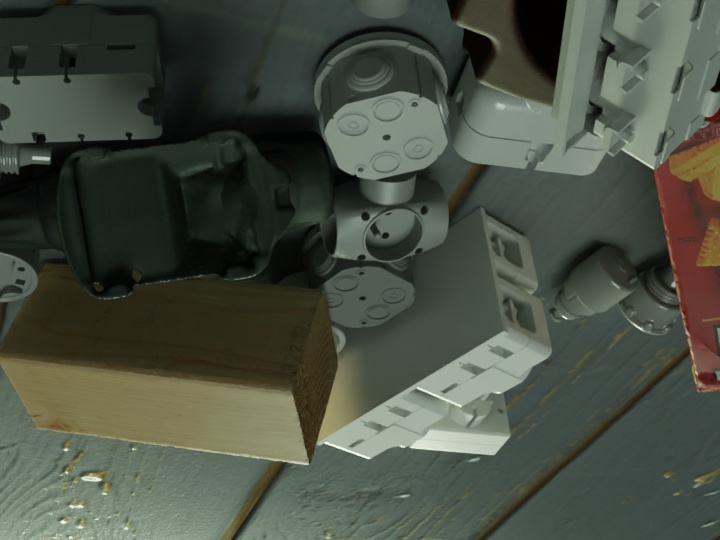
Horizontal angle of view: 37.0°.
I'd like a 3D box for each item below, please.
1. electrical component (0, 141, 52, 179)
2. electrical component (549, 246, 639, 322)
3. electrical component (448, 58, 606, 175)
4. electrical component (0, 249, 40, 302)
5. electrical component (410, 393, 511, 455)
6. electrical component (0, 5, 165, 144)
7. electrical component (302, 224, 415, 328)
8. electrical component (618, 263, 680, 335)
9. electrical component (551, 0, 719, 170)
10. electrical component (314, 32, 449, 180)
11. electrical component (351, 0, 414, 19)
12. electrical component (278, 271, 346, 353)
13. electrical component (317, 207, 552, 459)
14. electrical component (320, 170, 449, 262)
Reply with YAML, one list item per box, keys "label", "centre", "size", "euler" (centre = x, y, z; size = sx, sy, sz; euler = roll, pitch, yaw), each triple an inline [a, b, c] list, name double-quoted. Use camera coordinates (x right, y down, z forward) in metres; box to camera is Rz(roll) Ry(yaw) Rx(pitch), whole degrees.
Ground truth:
- label: "electrical component"
  centre: [-0.219, -0.071, 0.654]
  size: [0.061, 0.035, 0.035]
  euler: [2, 143, -14]
- label: "electrical component"
  centre: [0.174, 0.015, 0.812]
  size: [0.040, 0.040, 0.078]
  euler: [20, 137, -29]
- label: "electrical component"
  centre: [0.107, -0.099, 0.641]
  size: [0.095, 0.053, 0.059]
  euler: [5, 142, -14]
- label: "electrical component"
  centre: [-0.241, -0.014, 0.717]
  size: [0.055, 0.047, 0.055]
  euler: [-3, 143, -3]
- label: "electrical component"
  centre: [0.091, 0.120, 0.936]
  size: [0.083, 0.047, 0.075]
  euler: [8, 141, -17]
- label: "electrical component"
  centre: [-0.156, -0.108, 0.594]
  size: [0.089, 0.055, 0.050]
  euler: [-2, 143, -4]
- label: "electrical component"
  centre: [0.000, 0.000, 0.762]
  size: [0.080, 0.051, 0.080]
  euler: [-3, 143, -3]
- label: "electrical component"
  centre: [0.231, 0.015, 0.819]
  size: [0.048, 0.048, 0.062]
  euler: [11, 133, -21]
- label: "electrical component"
  centre: [0.128, -0.106, 0.470]
  size: [0.079, 0.063, 0.121]
  euler: [-41, 152, -23]
- label: "electrical component"
  centre: [0.014, -0.096, 0.636]
  size: [0.080, 0.051, 0.080]
  euler: [-3, 143, -3]
- label: "electrical component"
  centre: [0.014, -0.163, 0.556]
  size: [0.044, 0.044, 0.065]
  euler: [-1, 148, -6]
- label: "electrical component"
  centre: [-0.037, 0.036, 0.808]
  size: [0.055, 0.047, 0.055]
  euler: [-3, 143, -3]
- label: "electrical component"
  centre: [0.048, 0.053, 0.793]
  size: [0.060, 0.105, 0.186]
  euler: [26, 133, -35]
- label: "electrical component"
  centre: [0.017, -0.049, 0.702]
  size: [0.077, 0.044, 0.079]
  euler: [-7, 127, -16]
